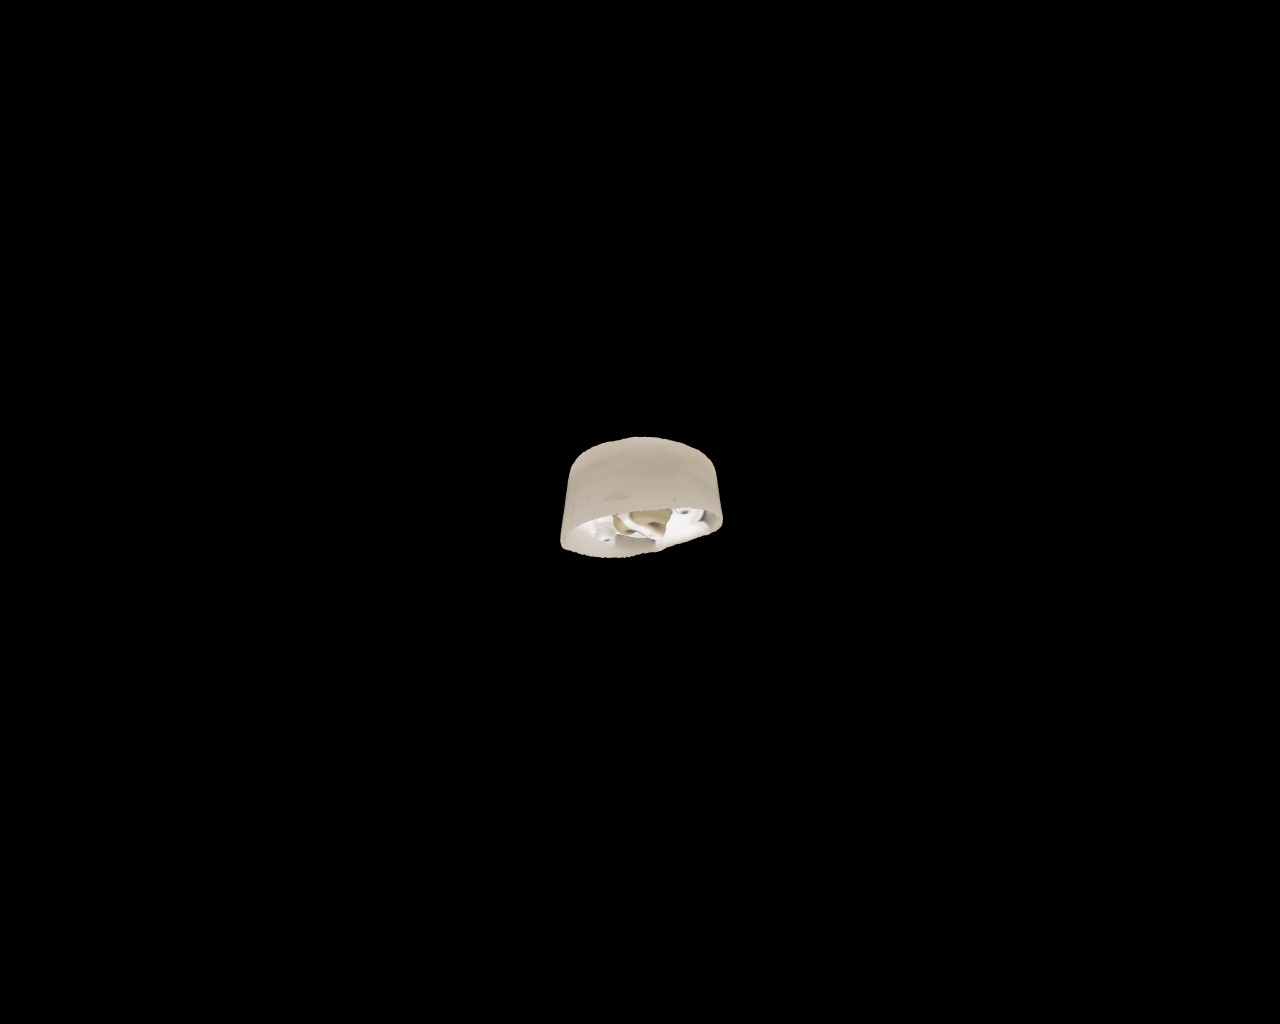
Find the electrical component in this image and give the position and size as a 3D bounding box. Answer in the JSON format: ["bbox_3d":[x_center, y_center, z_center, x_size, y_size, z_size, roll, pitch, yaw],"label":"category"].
[{"bbox_3d":[0.001,-0.003,0.650,0.099,0.064,0.099,0,-27,0],"label":"electrical component"}]
